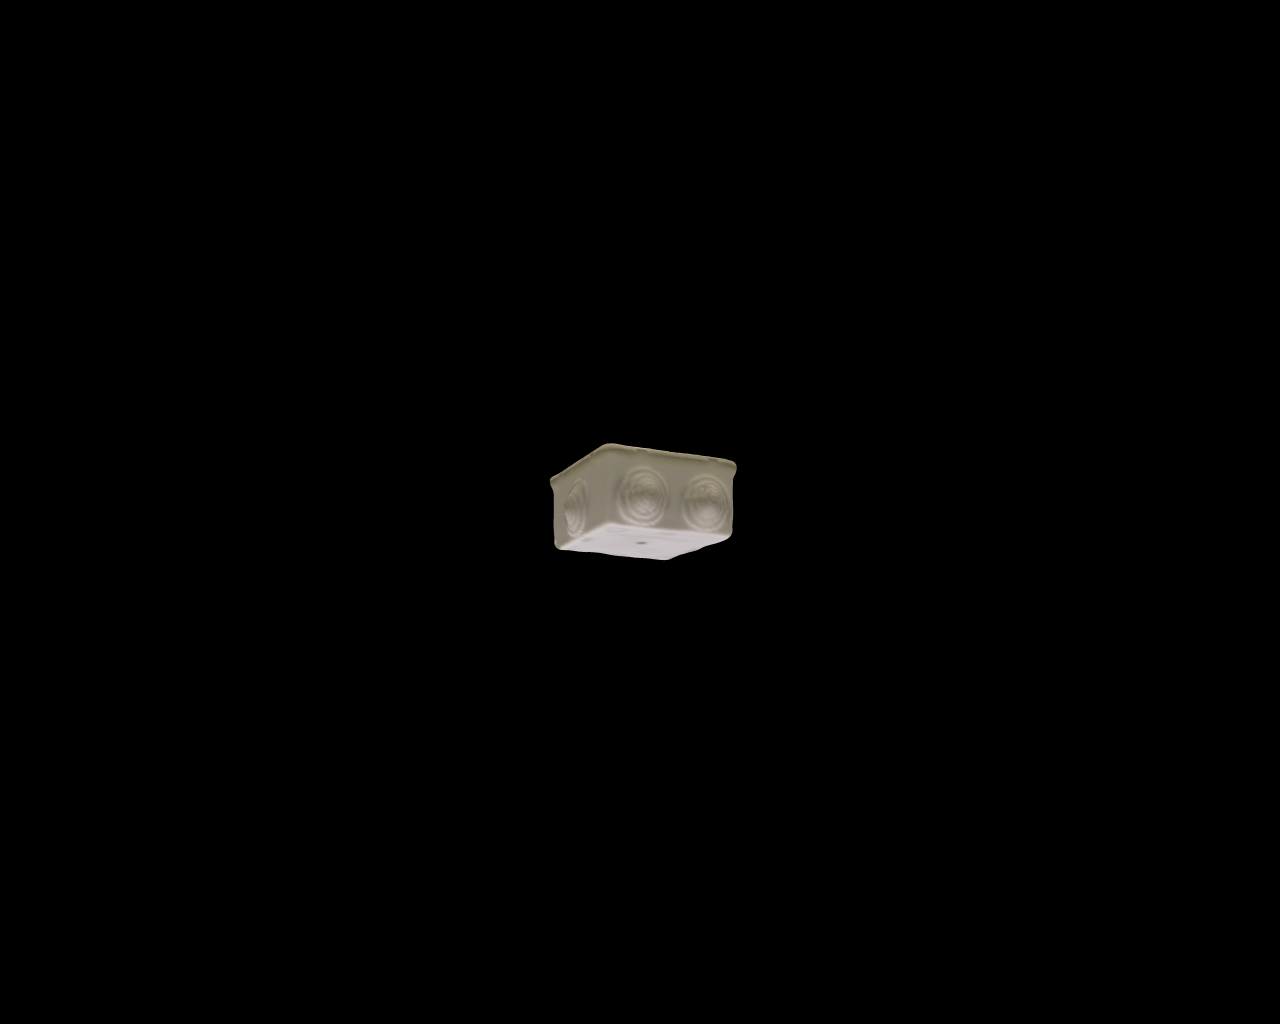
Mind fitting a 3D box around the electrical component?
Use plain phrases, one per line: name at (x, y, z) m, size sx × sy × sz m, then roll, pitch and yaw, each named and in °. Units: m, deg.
electrical component at (0.001, -0.003, 0.650) m, size 0.100 × 0.048 × 0.099 m, roll 7°, pitch -15°, yaw -26°
